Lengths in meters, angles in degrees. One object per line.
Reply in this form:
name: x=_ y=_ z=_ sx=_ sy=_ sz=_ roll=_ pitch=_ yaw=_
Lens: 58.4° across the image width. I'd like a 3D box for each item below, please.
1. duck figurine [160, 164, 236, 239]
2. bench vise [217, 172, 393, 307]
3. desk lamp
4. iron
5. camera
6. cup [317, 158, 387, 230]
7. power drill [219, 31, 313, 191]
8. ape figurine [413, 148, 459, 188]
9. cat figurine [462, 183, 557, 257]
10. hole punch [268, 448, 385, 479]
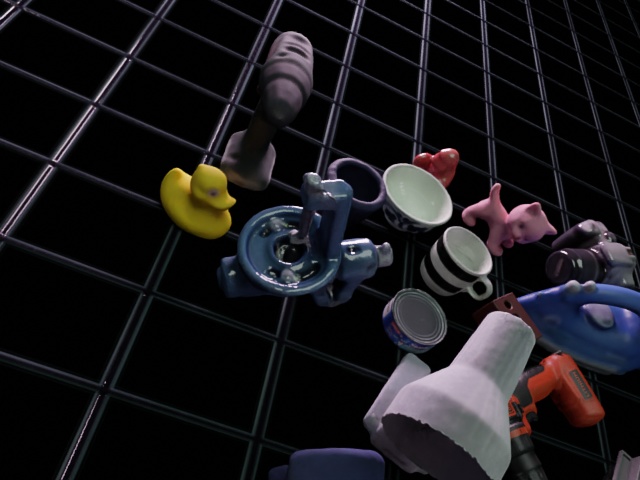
duck figurine: x=-0.149 y=-0.061 z=0.723 sx=0.104 sy=0.086 sz=0.078 roll=41 pitch=47 yaw=5
bench vise: x=0.000 y=-0.007 z=0.673 sx=0.208 sy=0.219 sz=0.121 roll=-16 pitch=64 yaw=-37
desk lamp: x=0.133 y=0.174 z=0.611 sx=0.118 sy=0.213 sz=0.204 roll=39 pitch=46 yaw=4
iron: x=0.417 y=0.111 z=0.869 sx=0.259 sy=0.141 sz=0.118 roll=18 pitch=49 yaw=-16
camera: x=0.455 y=0.032 z=0.980 sx=0.137 sy=0.100 sz=0.143 roll=4 pitch=54 yaw=-27
cup: x=0.025 y=-0.051 z=0.807 sx=0.118 sy=0.095 sz=0.091 roll=-14 pitch=64 yaw=-36
power drill: x=-0.066 y=-0.167 z=0.767 sx=0.076 sy=0.208 sz=0.229 roll=20 pitch=48 yaw=-14
ape figurine: x=0.197 y=-0.119 z=0.958 sx=0.076 sy=0.092 sz=0.077 roll=9 pitch=52 yaw=-23
cat figurine: x=0.318 y=-0.036 z=0.944 sx=0.067 sy=0.117 sz=0.127 roll=-26 pitch=71 yaw=-40
hole punch: x=0.011 y=0.262 z=0.559 sx=0.109 sy=0.091 sz=0.101 roll=10 pitch=52 yaw=-23
